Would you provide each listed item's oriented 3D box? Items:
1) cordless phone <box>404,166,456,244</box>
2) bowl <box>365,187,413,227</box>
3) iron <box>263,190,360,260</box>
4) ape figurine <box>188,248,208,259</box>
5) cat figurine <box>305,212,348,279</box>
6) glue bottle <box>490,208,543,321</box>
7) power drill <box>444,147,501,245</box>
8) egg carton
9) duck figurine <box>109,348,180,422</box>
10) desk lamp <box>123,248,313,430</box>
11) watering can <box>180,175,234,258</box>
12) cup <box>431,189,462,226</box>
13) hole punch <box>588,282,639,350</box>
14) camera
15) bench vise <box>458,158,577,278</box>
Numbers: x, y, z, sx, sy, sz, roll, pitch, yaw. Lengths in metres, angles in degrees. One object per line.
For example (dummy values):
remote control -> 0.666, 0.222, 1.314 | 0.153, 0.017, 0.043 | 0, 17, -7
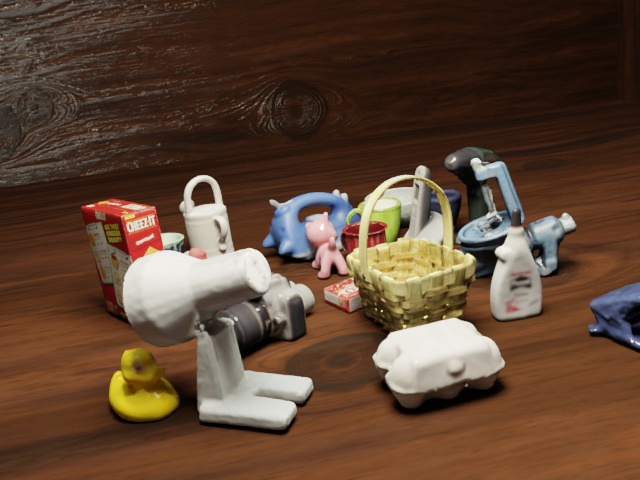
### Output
cordless phone -> 0.213, -0.048, 1.143 | 0.094, 0.185, 0.147 | -10, 18, -9
bowl -> 0.197, -0.076, 1.419 | 0.167, 0.075, 0.167 | -6, 18, 2
iron -> -0.002, -0.047, 1.295 | 0.259, 0.141, 0.118 | -17, 20, -30
ape figurine -> -0.237, 0.060, 1.130 | 0.076, 0.092, 0.078 | -6, 18, 3
cat figurine -> 0.011, 0.004, 1.167 | 0.067, 0.118, 0.127 | -11, 18, -12
glue bottle -> 0.296, 0.036, 0.867 | 0.078, 0.173, 0.037 | -10, 18, -10
power drill -> 0.327, -0.099, 1.219 | 0.075, 0.208, 0.230 | 5, 21, 33
egg carton -> 0.148, 0.154, 0.724 | 0.150, 0.069, 0.107 | -11, 18, -13
duck figurine -> -0.239, 0.183, 0.756 | 0.104, 0.086, 0.078 | 4, 21, 32
desk lamp -> -0.127, 0.113, 0.722 | 0.202, 0.214, 0.118 | 0, 19, 20
watering can -> -0.270, -0.053, 1.328 | 0.172, 0.194, 0.101 | 3, 20, 28
cup -> 0.284, -0.063, 1.312 | 0.091, 0.095, 0.118 | 5, 22, 34
hole punch -> 0.435, 0.088, 0.787 | 0.109, 0.091, 0.100 | -15, 19, -24
camera -> -0.114, 0.112, 0.905 | 0.142, 0.101, 0.137 | 9, 24, 42
bench vise -> 0.339, -0.045, 1.028 | 0.207, 0.220, 0.121 | -10, 18, -9
